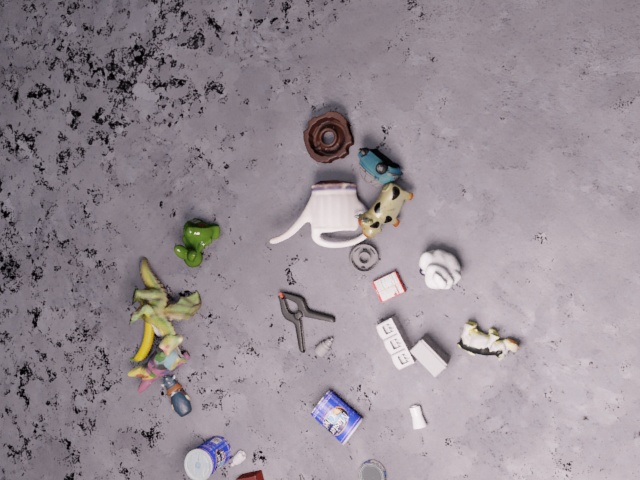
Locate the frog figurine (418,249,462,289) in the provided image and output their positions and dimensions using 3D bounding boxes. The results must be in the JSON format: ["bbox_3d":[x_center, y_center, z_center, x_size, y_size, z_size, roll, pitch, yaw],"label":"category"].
[{"bbox_3d":[0.361,0.088,1.565,0.138,0.159,0.122,41,97,15],"label":"frog figurine"}]

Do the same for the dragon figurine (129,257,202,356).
[{"bbox_3d":[-0.547,0.221,1.838,0.242,0.119,0.420,7,45,-15],"label":"dragon figurine"}]

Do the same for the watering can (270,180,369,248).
[{"bbox_3d":[0.005,-0.086,1.702,0.348,0.103,0.225,-2,86,-2],"label":"watering can"}]
